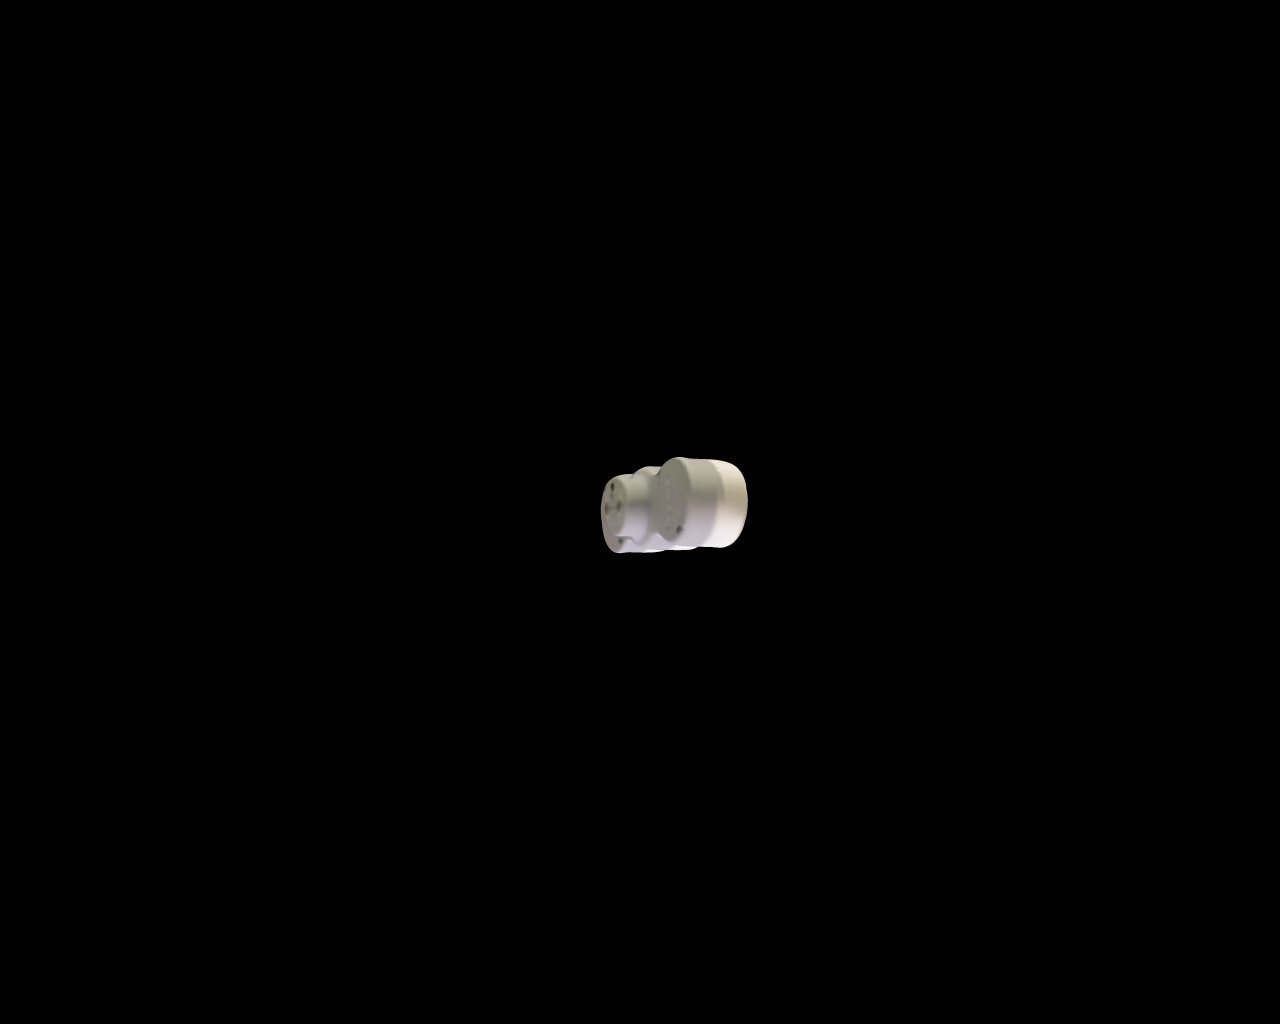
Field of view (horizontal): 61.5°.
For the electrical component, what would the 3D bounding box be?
[{"bbox_3d":[0.001,-0.003,0.650,0.074,0.052,0.138,2,-5,-24],"label":"electrical component"}]
